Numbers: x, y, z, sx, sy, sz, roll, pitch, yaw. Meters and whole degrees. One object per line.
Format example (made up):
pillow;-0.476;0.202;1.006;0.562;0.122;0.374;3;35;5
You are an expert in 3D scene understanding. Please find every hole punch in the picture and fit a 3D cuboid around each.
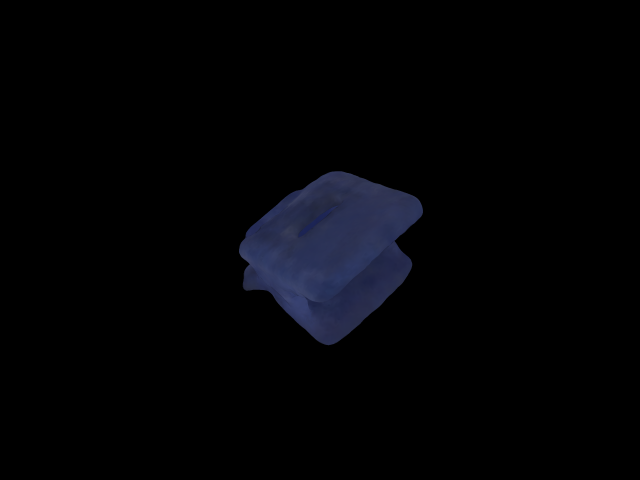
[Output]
hole punch;0.004;0.001;0.400;0.101;0.091;0.109;39;66;22
